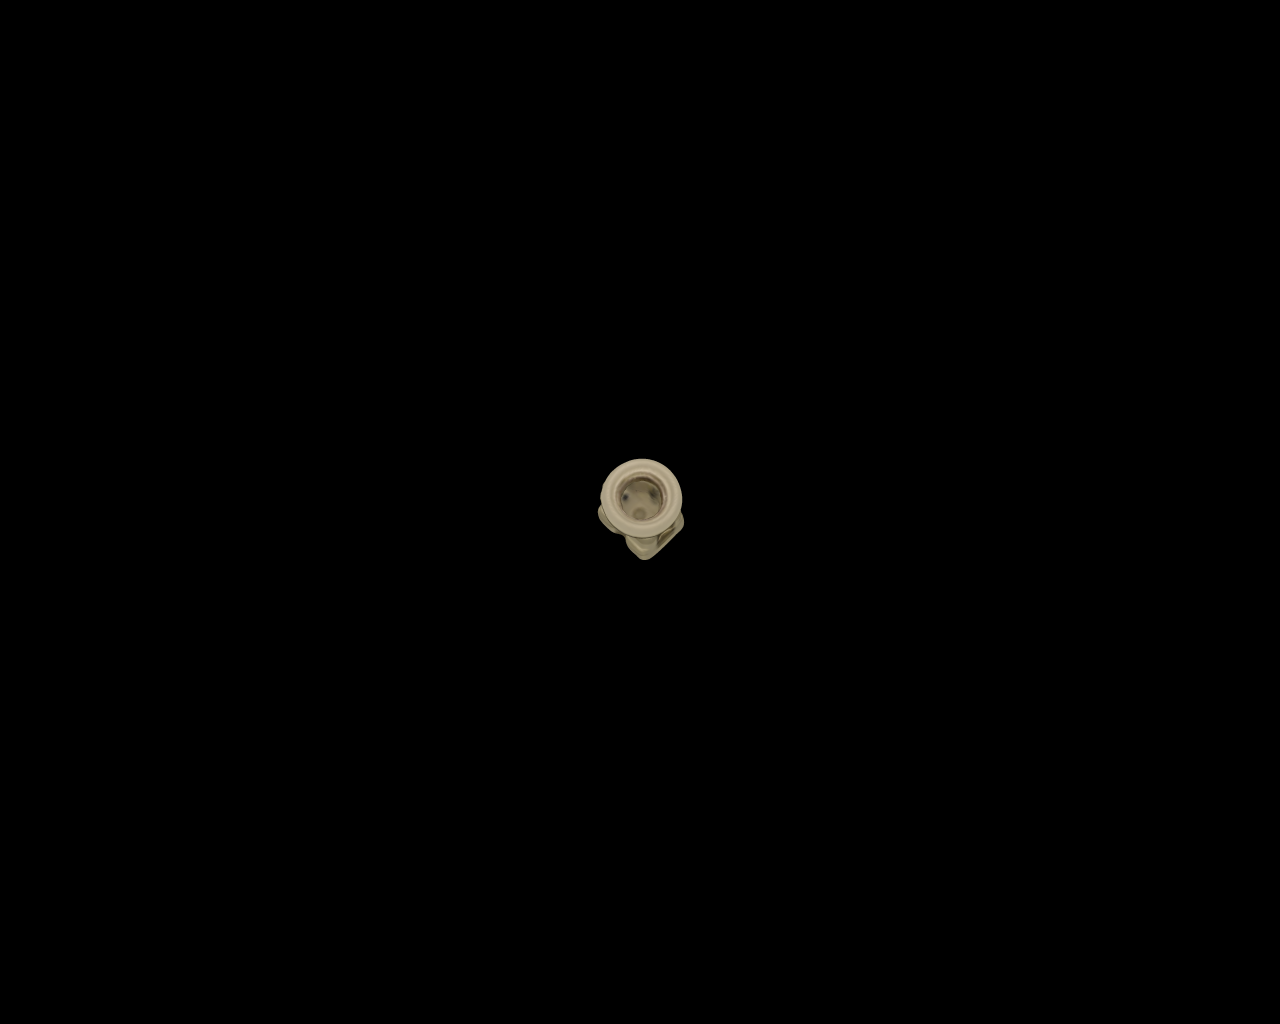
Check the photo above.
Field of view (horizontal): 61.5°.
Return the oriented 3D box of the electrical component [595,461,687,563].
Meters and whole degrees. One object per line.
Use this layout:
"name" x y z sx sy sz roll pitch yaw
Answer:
"electrical component" 0.001 -0.003 0.650 0.066 0.048 0.055 43 -12 11
